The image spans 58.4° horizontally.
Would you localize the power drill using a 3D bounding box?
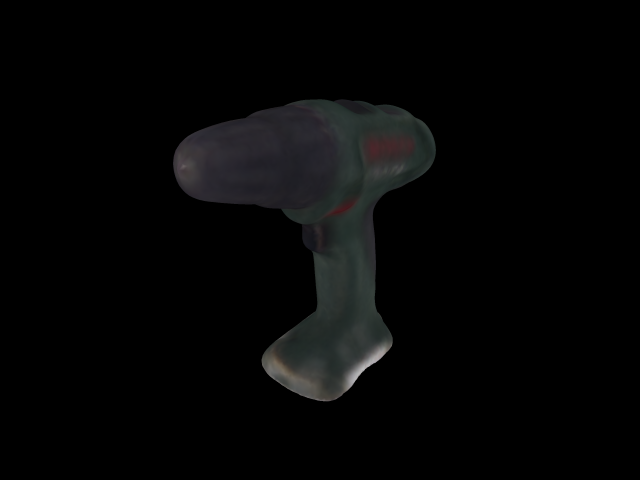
[{"bbox_3d":[0.004,0.001,0.400,0.075,0.208,0.230,19,34,32],"label":"power drill"}]
